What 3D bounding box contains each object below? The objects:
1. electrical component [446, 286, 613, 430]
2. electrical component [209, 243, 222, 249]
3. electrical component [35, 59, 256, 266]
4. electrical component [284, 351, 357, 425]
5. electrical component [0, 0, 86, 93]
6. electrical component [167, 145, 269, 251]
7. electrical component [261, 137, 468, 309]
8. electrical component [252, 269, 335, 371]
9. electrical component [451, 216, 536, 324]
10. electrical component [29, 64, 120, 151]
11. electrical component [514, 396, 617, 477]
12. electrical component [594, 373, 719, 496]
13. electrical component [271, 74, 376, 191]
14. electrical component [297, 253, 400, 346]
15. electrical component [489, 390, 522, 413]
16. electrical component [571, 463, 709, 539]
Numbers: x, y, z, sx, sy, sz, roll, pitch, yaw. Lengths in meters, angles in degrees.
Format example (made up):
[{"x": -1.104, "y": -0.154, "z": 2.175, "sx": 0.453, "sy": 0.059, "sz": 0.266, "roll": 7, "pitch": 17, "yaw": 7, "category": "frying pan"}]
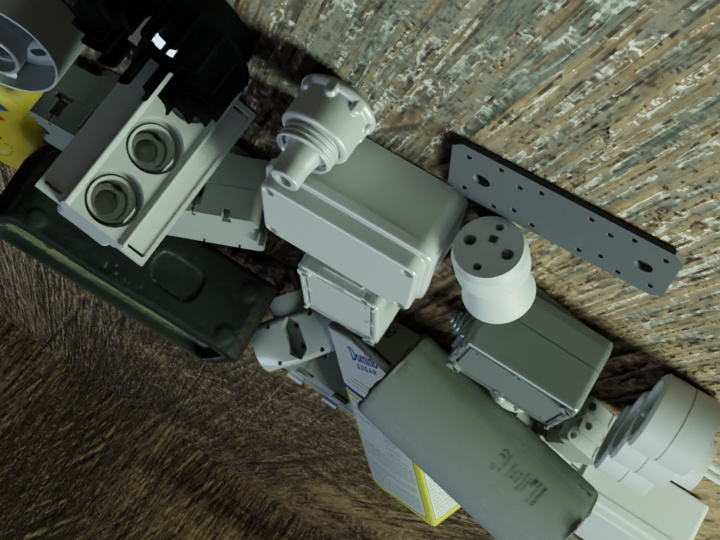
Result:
[{"x": 0.102, "y": 0.047, "z": 0.679, "sx": 0.096, "sy": 0.061, "sz": 0.061, "roll": 32, "pitch": 162, "yaw": 3, "category": "electrical component"}, {"x": -0.130, "y": -0.033, "z": 0.915, "sx": 0.061, "sy": 0.035, "sz": 0.035, "roll": 18, "pitch": 156, "yaw": 35, "category": "electrical component"}, {"x": -0.134, "y": -0.074, "z": 0.673, "sx": 0.079, "sy": 0.121, "sz": 0.063, "roll": 39, "pitch": 164, "yaw": -17, "category": "electrical component"}, {"x": -0.008, "y": 0.097, "z": 0.995, "sx": 0.121, "sy": 0.063, "sz": 0.079, "roll": 36, "pitch": 162, "yaw": -8, "category": "electrical component"}, {"x": -0.237, "y": -0.170, "z": 0.732, "sx": 0.099, "sy": 0.064, "sz": 0.099, "roll": 17, "pitch": 154, "yaw": 9, "category": "electrical component"}, {"x": -0.106, "y": -0.055, "z": 0.750, "sx": 0.089, "sy": 0.055, "sz": 0.050, "roll": 10, "pitch": 158, "yaw": 6, "category": "electrical component"}, {"x": 0.000, "y": -0.034, "z": 0.650, "sx": 0.113, "sy": 0.057, "sz": 0.078, "roll": 31, "pitch": 162, "yaw": 8, "category": "electrical component"}, {"x": -0.056, "y": 0.039, "z": 0.932, "sx": 0.043, "sy": 0.077, "sz": 0.079, "roll": -16, "pitch": -93, "yaw": -74, "category": "electrical component"}, {"x": 0.078, "y": 0.000, "z": 0.626, "sx": 0.045, "sy": 0.045, "sz": 0.055, "roll": 25, "pitch": 160, "yaw": 25, "category": "electrical component"}, {"x": -0.182, "y": -0.105, "z": 0.779, "sx": 0.089, "sy": 0.055, "sz": 0.050, "roll": 29, "pitch": 162, "yaw": 12, "category": "electrical component"}, {"x": 0.157, "y": 0.119, "z": 0.805, "sx": 0.081, "sy": 0.042, "sz": 0.064, "roll": 40, "pitch": 160, "yaw": -22, "category": "electrical component"}, {"x": 0.207, "y": 0.118, "z": 0.700, "sx": 0.074, "sy": 0.052, "sz": 0.138, "roll": 30, "pitch": 162, "yaw": 8, "category": "electrical component"}, {"x": -0.025, "y": -0.072, "z": 0.586, "sx": 0.048, "sy": 0.062, "sz": 0.048, "roll": 30, "pitch": 161, "yaw": 11, "category": "electrical component"}, {"x": 0.000, "y": 0.000, "z": 0.733, "sx": 0.062, "sy": 0.061, "sz": 0.096, "roll": 29, "pitch": 162, "yaw": 11, "category": "electrical component"}, {"x": 0.119, "y": 0.071, "z": 0.742, "sx": 0.048, "sy": 0.048, "sz": 0.062, "roll": 36, "pitch": 157, "yaw": -7, "category": "electrical component"}, {"x": 0.209, "y": 0.192, "z": 0.881, "sx": 0.109, "sy": 0.056, "sz": 0.108, "roll": 33, "pitch": 162, "yaw": 3, "category": "electrical component"}]
